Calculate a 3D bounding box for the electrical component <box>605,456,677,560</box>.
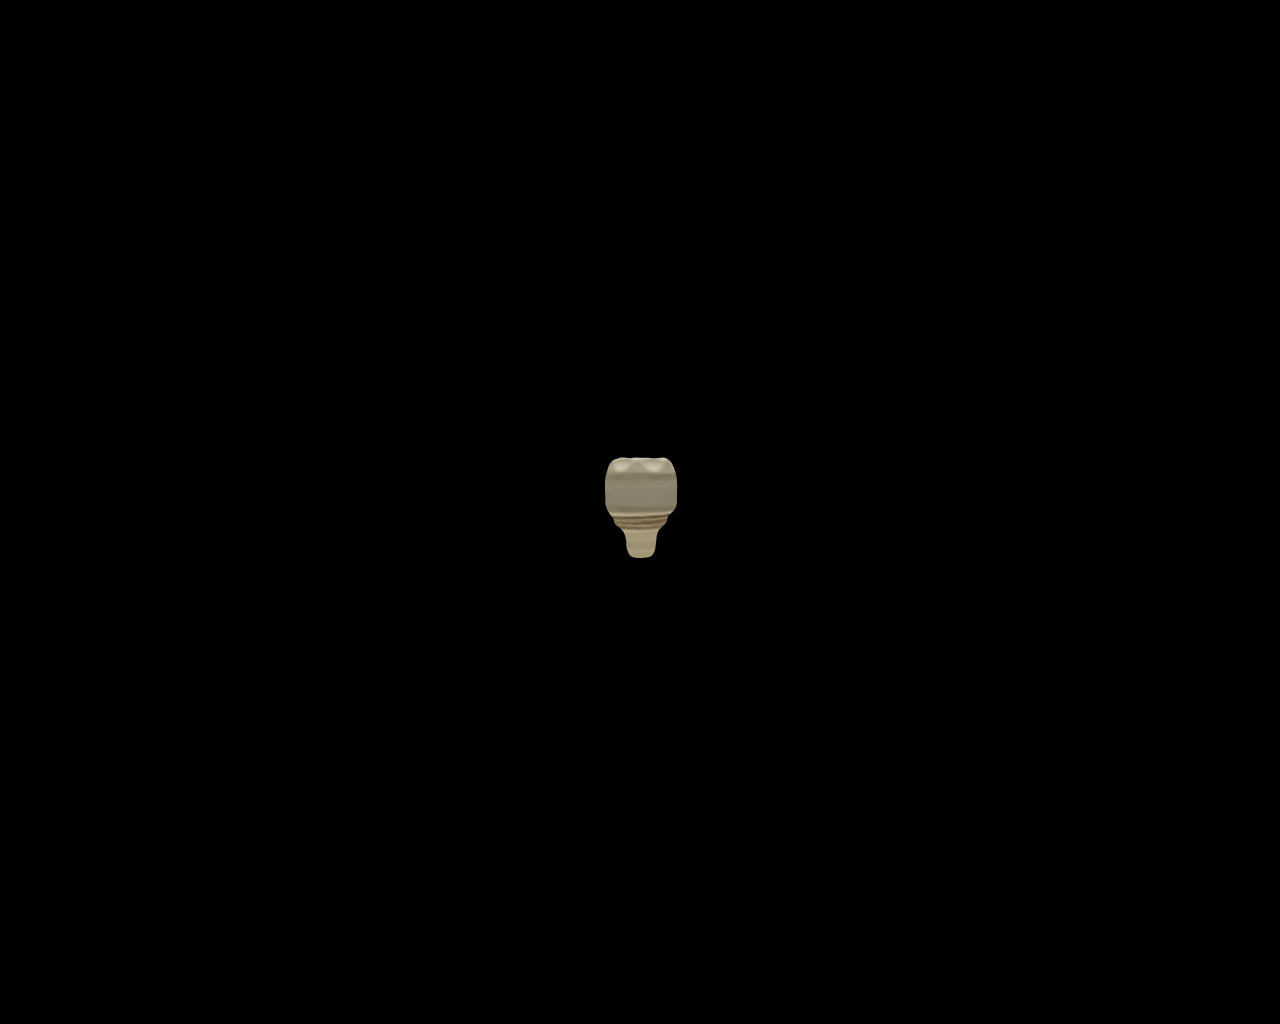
[{"bbox_3d":[0.001,-0.003,0.650,0.043,0.062,0.043,0,3,0],"label":"electrical component"}]
